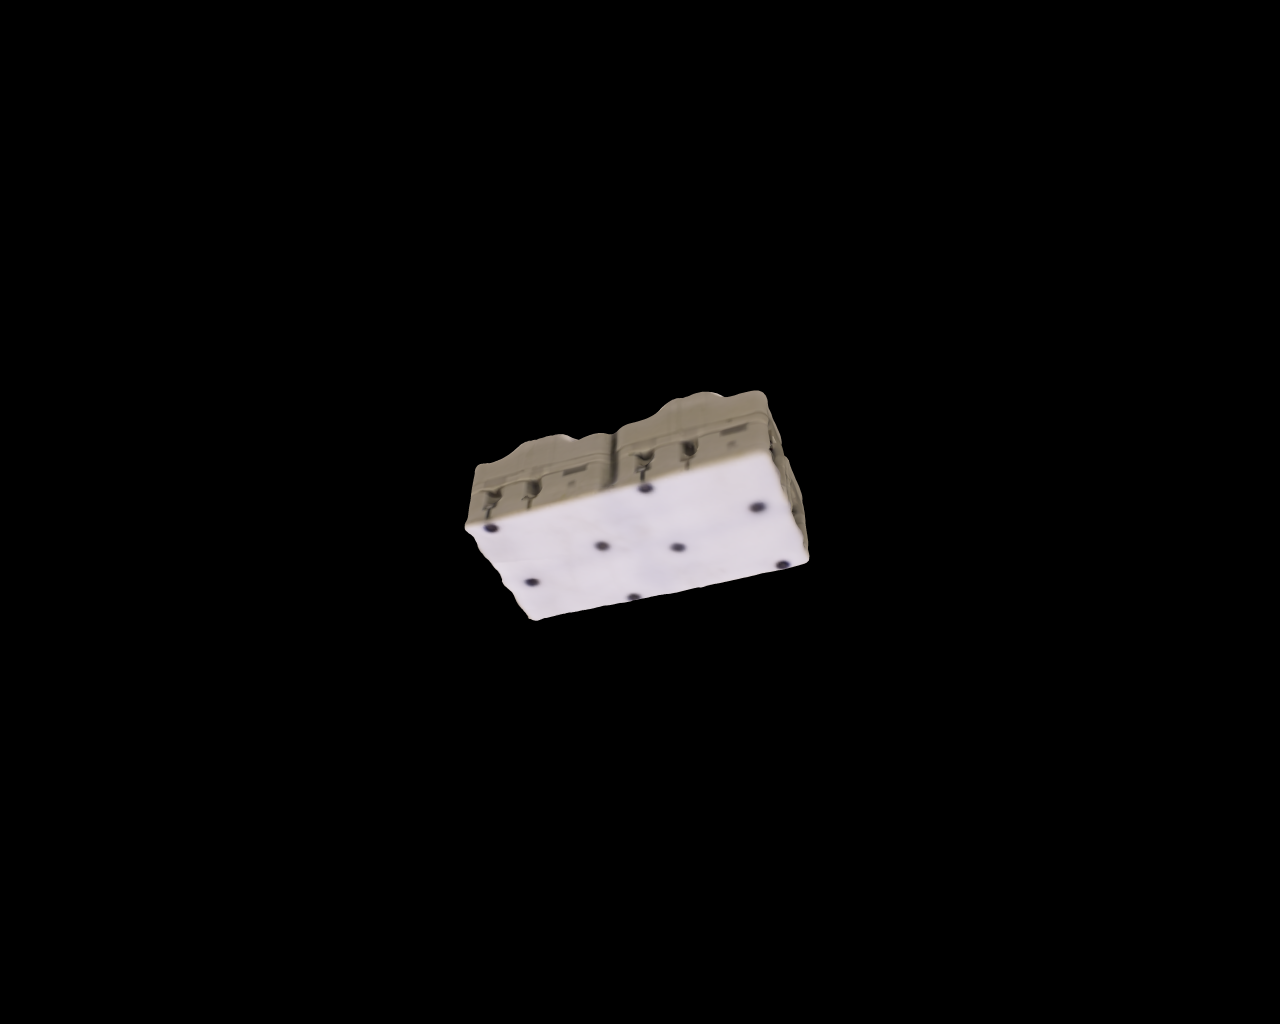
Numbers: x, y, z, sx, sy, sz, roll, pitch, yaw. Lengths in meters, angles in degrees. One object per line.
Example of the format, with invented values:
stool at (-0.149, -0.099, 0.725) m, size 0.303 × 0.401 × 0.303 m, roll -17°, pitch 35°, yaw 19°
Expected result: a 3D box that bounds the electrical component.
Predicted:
electrical component at (0.001, -0.003, 0.650) m, size 0.186 × 0.060 × 0.105 m, roll -14°, pitch -43°, yaw 15°
